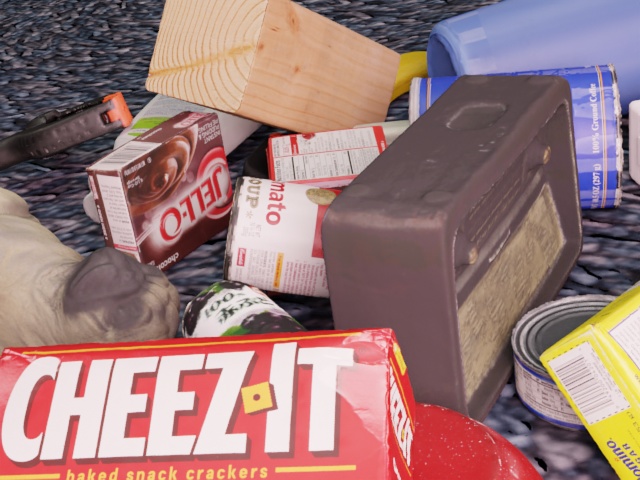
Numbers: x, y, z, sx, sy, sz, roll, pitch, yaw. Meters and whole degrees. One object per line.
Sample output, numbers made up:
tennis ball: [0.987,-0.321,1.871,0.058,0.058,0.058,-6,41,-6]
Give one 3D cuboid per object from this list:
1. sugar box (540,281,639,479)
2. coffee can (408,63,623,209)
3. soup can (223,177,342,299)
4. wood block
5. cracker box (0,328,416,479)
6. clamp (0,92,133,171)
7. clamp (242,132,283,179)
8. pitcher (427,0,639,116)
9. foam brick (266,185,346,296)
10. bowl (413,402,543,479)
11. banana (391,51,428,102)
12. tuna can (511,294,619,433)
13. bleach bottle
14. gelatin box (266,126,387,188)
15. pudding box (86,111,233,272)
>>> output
sugar box: [0.194,0.049,0.515,0.175,0.093,0.048,-27,-9,-37]
coffee can: [0.138,-0.069,0.760,0.140,0.103,0.102,-3,26,11]
soup can: [-0.004,0.001,0.653,0.102,0.068,0.068,8,26,-2]
wood block: [-0.029,-0.133,0.845,0.091,0.090,0.205,18,5,30]
cracker box: [-0.053,0.134,0.365,0.164,0.072,0.213,-4,48,11]
clamp: [-0.241,-0.098,0.962,0.210,0.036,0.164,-14,19,31]
clamp: [-0.025,-0.040,0.823,0.120,0.039,0.172,-11,24,-20]
pitcher: [0.217,-0.156,0.905,0.242,0.149,0.145,-15,42,-7]
foam brick: [-0.003,0.000,0.721,0.078,0.051,0.053,-8,27,0]
bowl: [0.034,0.119,0.464,0.162,0.055,0.162,-7,26,3]
banana: [0.070,-0.144,1.008,0.070,0.037,0.197,13,33,38]
tuna can: [0.145,0.064,0.564,0.086,0.034,0.086,-7,26,3]
bleach bottle: [-0.130,-0.085,0.923,0.103,0.068,0.250,1,30,26]
gelatin box: [0.007,-0.050,0.769,0.089,0.030,0.073,-7,33,-1]
pudding box: [-0.112,-0.034,0.778,0.039,0.090,0.113,10,32,35]
